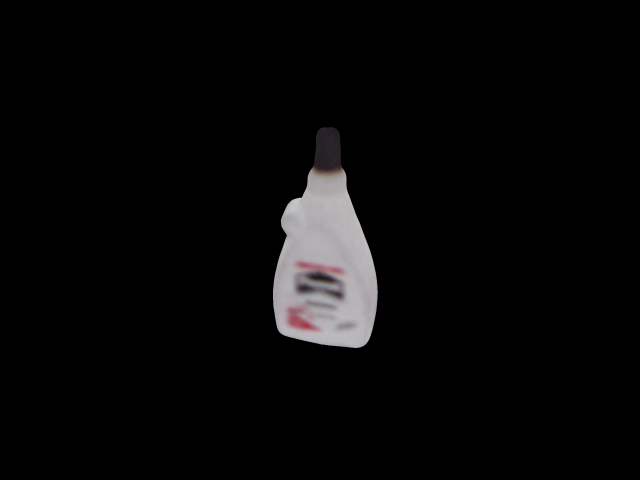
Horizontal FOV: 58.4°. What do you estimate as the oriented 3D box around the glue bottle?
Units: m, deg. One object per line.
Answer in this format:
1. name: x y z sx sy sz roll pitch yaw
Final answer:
1. glue bottle: 0.004 0.001 0.400 0.078 0.173 0.037 5 36 8
